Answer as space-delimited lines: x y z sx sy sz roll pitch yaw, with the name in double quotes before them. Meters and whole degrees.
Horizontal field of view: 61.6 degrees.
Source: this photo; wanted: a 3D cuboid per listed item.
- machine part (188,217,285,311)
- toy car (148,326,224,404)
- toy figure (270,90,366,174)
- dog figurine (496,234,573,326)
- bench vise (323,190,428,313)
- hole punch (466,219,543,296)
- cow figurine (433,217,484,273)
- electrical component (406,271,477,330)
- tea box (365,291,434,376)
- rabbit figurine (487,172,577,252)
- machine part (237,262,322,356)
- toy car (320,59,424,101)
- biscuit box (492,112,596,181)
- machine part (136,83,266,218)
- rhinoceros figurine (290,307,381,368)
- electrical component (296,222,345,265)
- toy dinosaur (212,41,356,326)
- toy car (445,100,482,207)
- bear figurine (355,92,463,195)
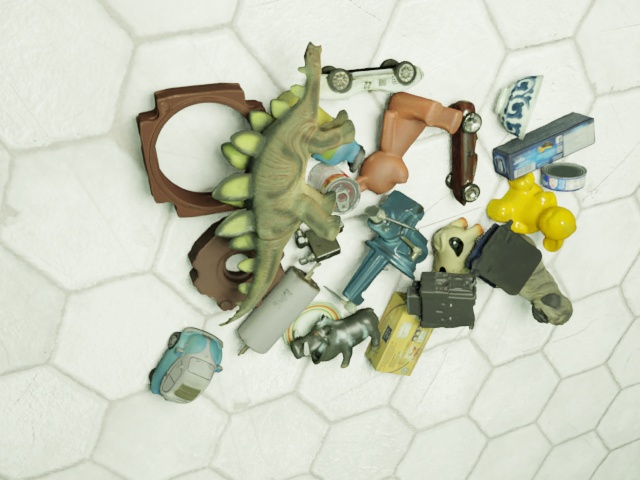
"machine part" -0.151 0.044 0.987 0.179 0.056 0.179 -7 115 -16
"toy car" -0.256 0.253 1.022 0.109 0.103 0.161 35 97 -28
"toy figure" -0.003 -0.185 0.918 0.180 0.082 0.089 24 86 -20
"dog figurine" 0.452 0.073 1.135 0.121 0.191 0.172 -35 119 -1
"bench vise" 0.115 0.034 1.016 0.240 0.129 0.223 -52 153 2
"hole punch" 0.359 0.036 1.080 0.116 0.092 0.142 36 93 -9
"cow figurine" 0.275 0.061 1.128 0.127 0.086 0.194 -19 121 -17
"electrical component" 0.238 0.120 1.054 0.134 0.058 0.114 0 131 14
"tea box" 0.180 0.205 1.171 0.098 0.068 0.169 16 109 -25
"rabbit figurine" 0.449 -0.041 1.091 0.162 0.173 0.122 41 92 -26
"machine part" -0.080 0.135 1.041 0.079 0.079 0.243 37 99 -29
"toy car" 0.078 -0.270 0.908 0.202 0.074 0.056 -11 114 -14
"biscuit box" 0.451 -0.189 1.084 0.203 0.063 0.059 -24 120 -7
"machine part" -0.182 -0.144 0.870 0.201 0.087 0.200 -11 117 -16
"rhinoceros figurine" 0.034 0.198 1.089 0.190 0.073 0.111 -20 121 -11
"electrical component" -0.001 -0.003 1.012 0.102 0.078 0.045 -16 155 -6
"toy dinosaur" -0.065 -0.066 0.838 0.199 0.105 0.470 8 106 -8
"toy car" 0.275 -0.163 1.019 0.053 0.089 0.201 -13 117 -9
"bear figurine" 0.146 -0.158 0.956 0.120 0.132 0.195 6 108 -51
